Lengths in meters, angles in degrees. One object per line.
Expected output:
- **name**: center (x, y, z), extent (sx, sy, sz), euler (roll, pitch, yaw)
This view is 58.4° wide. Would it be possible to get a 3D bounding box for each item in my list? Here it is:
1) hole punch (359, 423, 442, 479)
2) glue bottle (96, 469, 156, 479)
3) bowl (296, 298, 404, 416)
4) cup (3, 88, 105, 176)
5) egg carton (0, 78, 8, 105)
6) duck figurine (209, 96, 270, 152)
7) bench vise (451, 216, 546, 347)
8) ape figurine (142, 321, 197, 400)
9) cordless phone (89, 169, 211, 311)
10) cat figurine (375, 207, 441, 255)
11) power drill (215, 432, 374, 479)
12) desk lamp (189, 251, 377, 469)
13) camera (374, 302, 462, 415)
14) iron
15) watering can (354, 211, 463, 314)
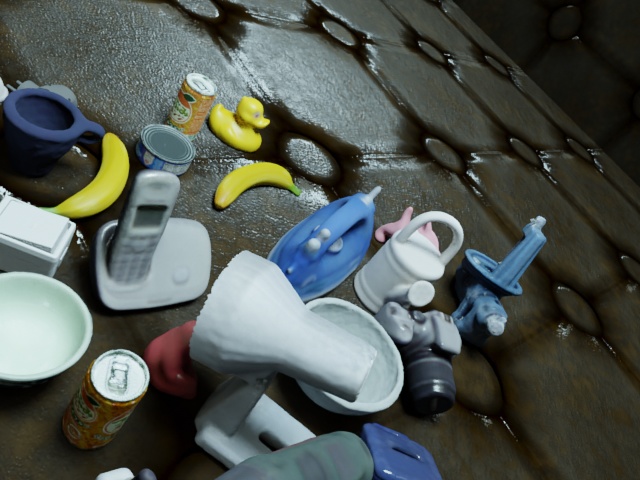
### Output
- **hole punch**: center (0.090, 0.270, 0.681), extent (0.109, 0.091, 0.101), euler (28, 37, -14)
- **glue bottle**: center (-0.162, 0.218, 0.450), extent (0.037, 0.173, 0.078), euler (-3, 52, -42)
- **bowl**: center (0.022, 0.163, 0.751), extent (0.168, 0.074, 0.167), euler (23, 39, -20)
- **cup**: center (-0.344, -0.126, 0.728), extent (0.118, 0.095, 0.091), euler (10, 45, -34)
- **egg carton**: center (-0.471, -0.183, 0.701), extent (0.107, 0.069, 0.150), euler (35, 36, -5)
- **duck figurine**: center (-0.138, -0.215, 1.009), extent (0.105, 0.086, 0.077), euler (31, 37, -11)
- **bench vise**: center (0.320, 0.072, 0.983), extent (0.122, 0.219, 0.207), euler (19, 40, -25)
- **ape figurine**: center (-0.149, 0.124, 0.631), extent (0.076, 0.092, 0.078), euler (32, 36, -8)
- **cordless phone**: center (-0.178, -0.005, 0.664), extent (0.148, 0.185, 0.094), euler (-6, 55, -44)
- **cat figurine**: center (0.163, -0.002, 1.013), extent (0.067, 0.117, 0.127), euler (15, 42, -28)
- **power drill**: center (-0.066, 0.240, 0.479), extent (0.230, 0.208, 0.075), euler (-9, 57, -45)
- **desk lamp**: center (-0.050, 0.139, 0.596), extent (0.203, 0.213, 0.118), euler (38, 36, -1)
- **camera**: center (0.147, 0.170, 0.829), extent (0.143, 0.100, 0.136), euler (23, 39, -21)
- **iron**: center (0.008, 0.003, 0.854), extent (0.118, 0.141, 0.259), euler (42, 36, 5)
- **watering can**: center (0.147, 0.037, 0.893), extent (0.101, 0.193, 0.172), euler (12, 44, -32)
